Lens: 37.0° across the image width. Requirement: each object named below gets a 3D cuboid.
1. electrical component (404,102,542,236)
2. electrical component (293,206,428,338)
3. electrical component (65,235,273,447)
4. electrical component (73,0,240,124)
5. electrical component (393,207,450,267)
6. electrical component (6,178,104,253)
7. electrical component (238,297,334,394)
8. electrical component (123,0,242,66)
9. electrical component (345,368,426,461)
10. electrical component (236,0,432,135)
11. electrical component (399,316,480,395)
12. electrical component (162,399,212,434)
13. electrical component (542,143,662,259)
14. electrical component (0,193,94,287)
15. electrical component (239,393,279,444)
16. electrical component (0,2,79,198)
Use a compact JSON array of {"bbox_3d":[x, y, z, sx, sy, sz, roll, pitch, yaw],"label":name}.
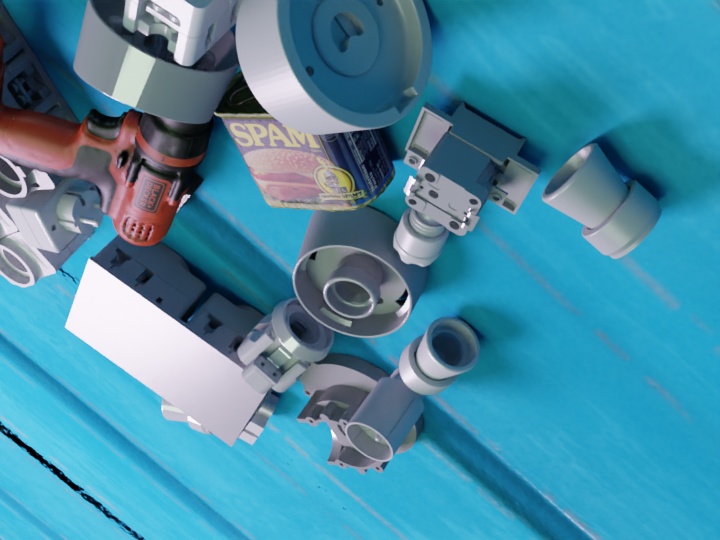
[{"bbox_3d":[0.062,-0.059,0.651,0.081,0.063,0.042,31,145,6],"label":"electrical component"},{"bbox_3d":[0.000,0.000,0.790,0.099,0.064,0.099,11,134,12],"label":"electrical component"},{"bbox_3d":[-0.158,0.058,0.954,0.186,0.060,0.105,35,136,2],"label":"electrical component"},{"bbox_3d":[-0.125,-0.134,0.664,0.099,0.099,0.064,29,109,10],"label":"electrical component"},{"bbox_3d":[0.045,-0.031,0.722,0.035,0.035,0.061,30,142,8],"label":"electrical component"},{"bbox_3d":[-0.243,-0.052,0.909,0.077,0.065,0.047,12,138,29],"label":"electrical component"},{"bbox_3d":[-0.059,0.059,0.881,0.058,0.078,0.057,43,125,-9],"label":"electrical component"},{"bbox_3d":[-0.090,-0.172,0.624,0.050,0.089,0.055,33,144,4],"label":"electrical component"},{"bbox_3d":[0.027,0.107,0.854,0.043,0.081,0.043,24,142,20],"label":"electrical component"},{"bbox_3d":[-0.019,-0.128,0.606,0.060,0.108,0.108,-7,127,51],"label":"electrical component"},{"bbox_3d":[0.059,0.066,0.812,0.045,0.045,0.055,37,145,-2],"label":"electrical component"},{"bbox_3d":[-0.163,0.137,1.076,0.055,0.045,0.045,16,140,26],"label":"electrical component"},{"bbox_3d":[0.141,-0.040,0.624,0.055,0.045,0.045,41,144,-8],"label":"electrical component"},{"bbox_3d":[-0.331,-0.061,0.974,0.089,0.061,0.150,-12,123,46],"label":"electrical component"},{"bbox_3d":[-0.115,0.132,1.031,0.055,0.048,0.066,29,145,-4],"label":"electrical component"},{"bbox_3d":[-0.296,-0.136,0.859,0.089,0.061,0.150,2,133,38],"label":"electrical component"}]
